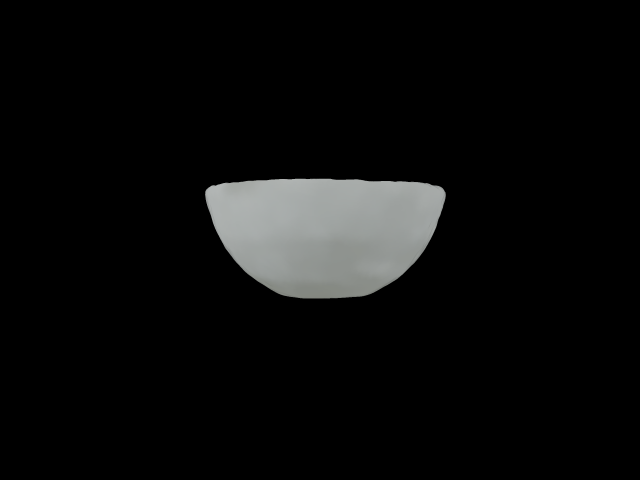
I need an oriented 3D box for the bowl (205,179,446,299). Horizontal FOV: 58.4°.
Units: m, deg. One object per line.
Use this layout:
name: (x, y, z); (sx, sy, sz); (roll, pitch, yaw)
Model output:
bowl: (0.004, 0.001, 0.400); (0.167, 0.075, 0.167); (0, 0, 0)
